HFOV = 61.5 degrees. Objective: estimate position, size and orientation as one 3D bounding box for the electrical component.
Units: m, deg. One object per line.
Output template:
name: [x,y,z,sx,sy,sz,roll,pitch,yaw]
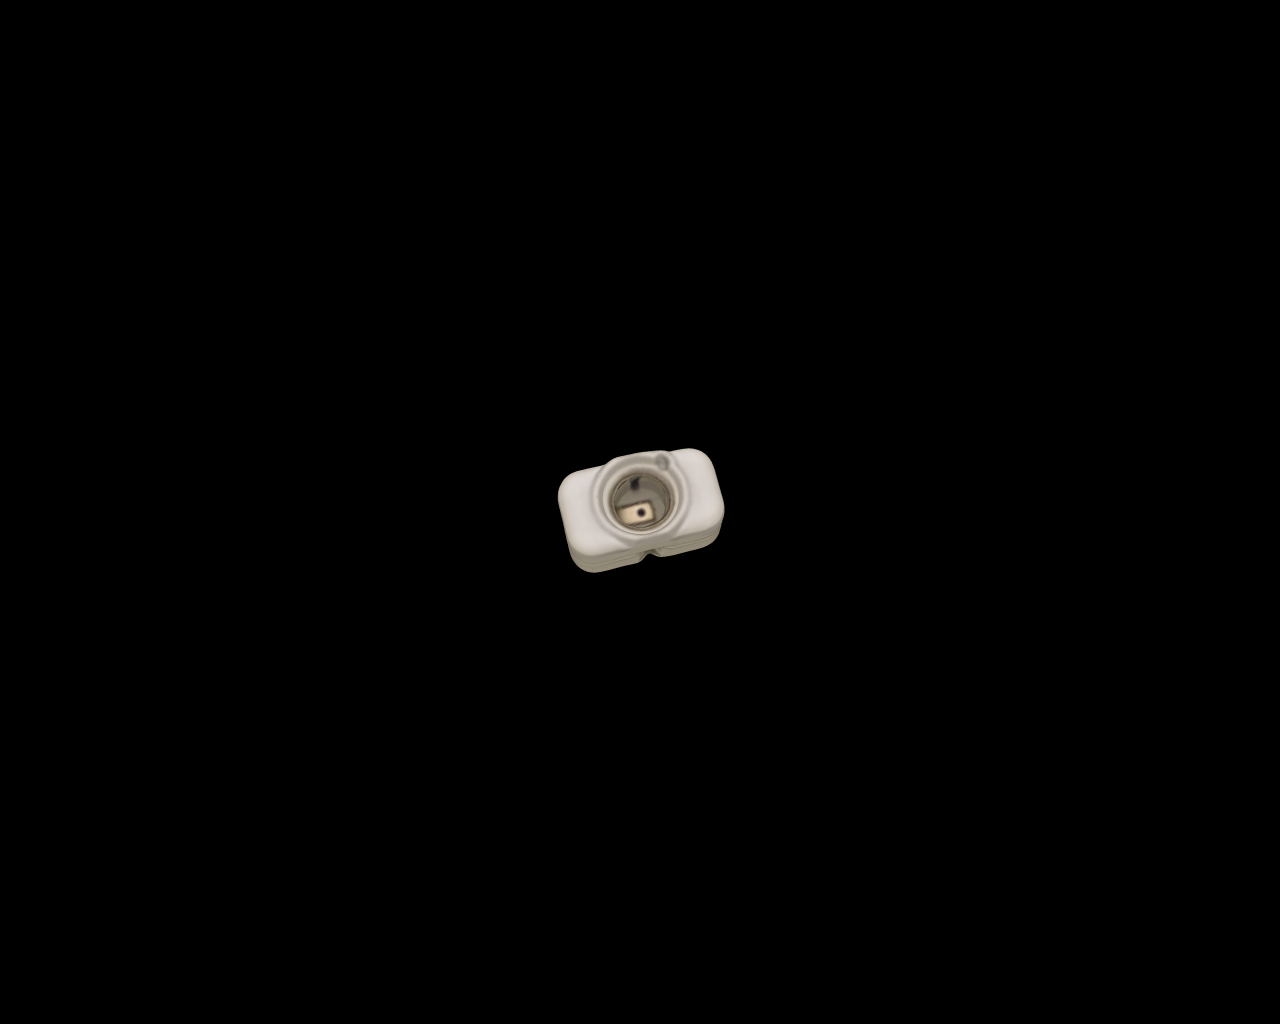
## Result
electrical component: [0.001,-0.003,0.650,0.095,0.054,0.059,-13,-15,-4]
